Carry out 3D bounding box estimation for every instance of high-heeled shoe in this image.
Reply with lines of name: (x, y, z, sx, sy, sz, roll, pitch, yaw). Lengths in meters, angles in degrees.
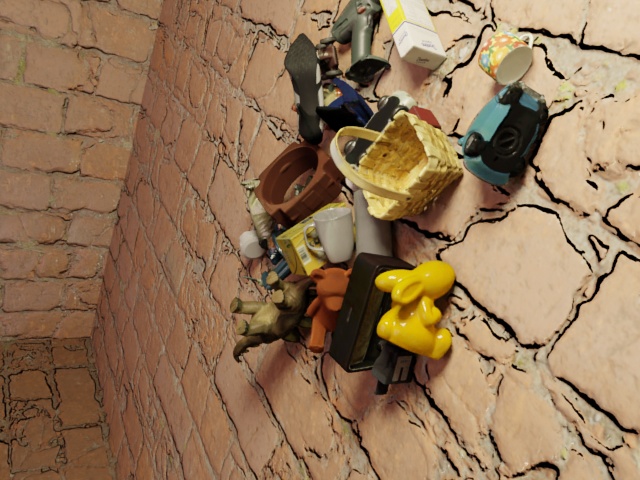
high-heeled shoe: (-0.022, -0.349, 1.258, 0.086, 0.145, 0.249, -5, 66, 20)

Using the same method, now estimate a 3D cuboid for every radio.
radio: (0.111, 0.144, 1.067, 0.073, 0.131, 0.229, 35, 114, 52)

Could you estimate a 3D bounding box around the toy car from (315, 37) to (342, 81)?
toy car: (0.016, -0.426, 1.275, 0.202, 0.053, 0.089, -103, 5, -74)

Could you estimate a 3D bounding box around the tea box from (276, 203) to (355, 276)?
tea box: (-0.002, -0.004, 1.199, 0.068, 0.169, 0.098, -1, 117, 54)

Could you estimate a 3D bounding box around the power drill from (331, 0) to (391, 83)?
power drill: (0.107, -0.473, 1.200, 0.232, 0.086, 0.207, -22, 72, 54)

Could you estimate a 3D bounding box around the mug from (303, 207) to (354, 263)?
mug: (0.024, -0.004, 1.133, 0.081, 0.110, 0.107, -133, 28, -70)

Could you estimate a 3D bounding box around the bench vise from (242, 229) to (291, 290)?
bench vise: (-0.072, 0.050, 1.339, 0.240, 0.128, 0.224, -45, 41, 21)

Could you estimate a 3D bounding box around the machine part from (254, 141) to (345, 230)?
machine part: (-0.050, -0.136, 1.312, 0.201, 0.087, 0.202, -44, 42, 5)

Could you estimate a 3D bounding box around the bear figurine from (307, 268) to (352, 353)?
bear figurine: (0.034, 0.148, 1.152, 0.195, 0.120, 0.132, 95, 174, -57)

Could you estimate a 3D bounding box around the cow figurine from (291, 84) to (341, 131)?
cow figurine: (0.009, -0.340, 1.327, 0.195, 0.085, 0.127, 52, 133, 46)

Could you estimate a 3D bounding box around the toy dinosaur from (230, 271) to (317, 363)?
toy dinosaur: (-0.118, 0.199, 1.326, 0.471, 0.198, 0.105, -37, 47, 36)

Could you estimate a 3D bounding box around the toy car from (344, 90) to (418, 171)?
toy car: (0.122, -0.223, 1.131, 0.201, 0.056, 0.074, -53, 42, 13)

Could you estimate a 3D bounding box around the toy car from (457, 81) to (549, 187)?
toy car: (0.288, -0.178, 0.881, 0.161, 0.109, 0.103, -65, 20, 12)

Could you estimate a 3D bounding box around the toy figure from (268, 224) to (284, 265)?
toy figure: (-0.101, -0.008, 1.443, 0.058, 0.064, 0.154, 24, 91, 59)

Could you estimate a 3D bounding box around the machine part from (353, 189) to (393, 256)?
machine part: (0.112, -0.021, 1.135, 0.079, 0.079, 0.243, -14, 74, 54)

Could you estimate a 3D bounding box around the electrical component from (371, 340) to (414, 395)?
electrical component: (0.142, 0.258, 1.057, 0.048, 0.075, 0.119, 27, 104, 55)

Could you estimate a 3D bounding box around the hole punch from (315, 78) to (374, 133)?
hole punch: (0.072, -0.290, 1.192, 0.116, 0.142, 0.092, 20, 77, 41)

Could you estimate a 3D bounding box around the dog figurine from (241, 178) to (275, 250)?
dog figurine: (-0.156, -0.076, 1.531, 0.172, 0.121, 0.190, -85, -9, -72)

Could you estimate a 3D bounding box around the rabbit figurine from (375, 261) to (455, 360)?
rabbit figurine: (0.175, 0.109, 0.985, 0.173, 0.162, 0.122, -60, 26, 5)

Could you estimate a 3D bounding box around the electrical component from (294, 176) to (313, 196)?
electrical component: (-0.026, -0.121, 1.377, 0.102, 0.045, 0.078, 51, 128, 46)
